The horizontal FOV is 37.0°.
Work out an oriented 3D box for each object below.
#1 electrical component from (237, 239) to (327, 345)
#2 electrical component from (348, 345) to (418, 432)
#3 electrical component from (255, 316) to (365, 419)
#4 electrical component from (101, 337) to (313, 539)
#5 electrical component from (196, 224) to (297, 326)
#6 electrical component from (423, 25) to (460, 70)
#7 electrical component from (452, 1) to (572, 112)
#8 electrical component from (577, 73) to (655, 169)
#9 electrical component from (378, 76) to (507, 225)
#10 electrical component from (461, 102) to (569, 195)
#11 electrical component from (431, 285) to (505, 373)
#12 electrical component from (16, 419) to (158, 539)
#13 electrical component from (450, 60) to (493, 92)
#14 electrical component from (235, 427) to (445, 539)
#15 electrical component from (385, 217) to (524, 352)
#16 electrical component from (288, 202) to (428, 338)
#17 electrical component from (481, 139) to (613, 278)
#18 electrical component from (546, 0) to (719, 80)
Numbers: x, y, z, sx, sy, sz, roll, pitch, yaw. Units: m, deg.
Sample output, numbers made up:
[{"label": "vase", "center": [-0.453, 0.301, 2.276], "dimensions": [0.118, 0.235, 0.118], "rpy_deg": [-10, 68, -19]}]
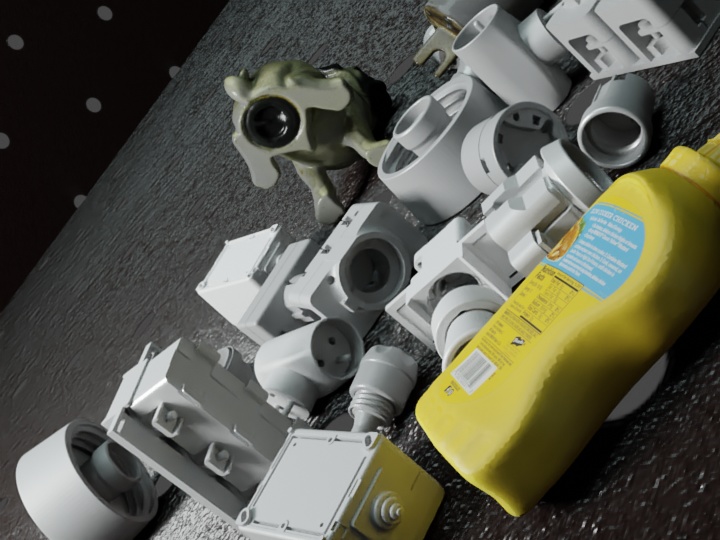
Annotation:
[{"label": "electrical component", "center": [-0.042, 0.021, 0.822], "dimensions": [0.083, 0.047, 0.076], "rpy_deg": [-58, 21, -21]}, {"label": "electrical component", "center": [0.009, 0.076, 0.626], "dimensions": [0.035, 0.035, 0.061], "rpy_deg": [-23, 35, 53]}, {"label": "electrical component", "center": [-0.043, 0.074, 0.731], "dimensions": [0.077, 0.043, 0.079], "rpy_deg": [-24, 32, 53]}, {"label": "electrical component", "center": [-0.087, 0.101, 0.662], "dimensions": [0.063, 0.121, 0.078], "rpy_deg": [-36, 24, 30]}, {"label": "electrical component", "center": [-0.082, 0.008, 0.928], "dimensions": [0.096, 0.061, 0.061], "rpy_deg": [-14, 40, 47]}, {"label": "electrical component", "center": [0.082, -0.202, 0.973], "dimensions": [0.040, 0.040, 0.046], "rpy_deg": [-47, 24, 11]}, {"label": "electrical component", "center": [0.118, -0.152, 0.739], "dimensions": [0.079, 0.077, 0.044], "rpy_deg": [-38, 22, 29]}, {"label": "electrical component", "center": [0.147, -0.086, 0.611], "dimensions": [0.040, 0.040, 0.046], "rpy_deg": [-34, 19, 40]}, {"label": "electrical component", "center": [0.059, -0.093, 0.788], "dimensions": [0.108, 0.060, 0.108], "rpy_deg": [-43, 20, 20]}, {"label": "electrical component", "center": [0.096, -0.074, 0.681], "dimensions": [0.055, 0.055, 0.047], "rpy_deg": [-56, 16, -17]}, {"label": "electrical component", "center": [0.062, 0.038, 0.563], "dimensions": [0.045, 0.045, 0.055], "rpy_deg": [-45, 19, 15]}, {"label": "electrical component", "center": [-0.205, 0.166, 0.836], "dimensions": [0.060, 0.108, 0.108], "rpy_deg": [-41, 20, 10]}, {"label": "electrical component", "center": [0.091, -0.148, 0.852], "dimensions": [0.065, 0.044, 0.044], "rpy_deg": [-59, 20, -9]}, {"label": "electrical component", "center": [-0.004, 0.122, 0.540], "dimensions": [0.096, 0.061, 0.061], "rpy_deg": [-8, 45, 53]}, {"label": "electrical component", "center": [0.058, 0.005, 0.639], "dimensions": [0.081, 0.042, 0.063], "rpy_deg": [-42, 17, 22]}, {"label": "electrical component", "center": [0.000, 0.000, 0.763], "dimensions": [0.089, 0.050, 0.056], "rpy_deg": [-55, 19, -12]}, {"label": "electrical component", "center": [0.105, -0.032, 0.577], "dimensions": [0.057, 0.058, 0.078], "rpy_deg": [-46, 20, 22]}, {"label": "electrical component", "center": [0.208, -0.218, 0.684], "dimensions": [0.186, 0.060, 0.105], "rpy_deg": [-55, 19, -12]}]
